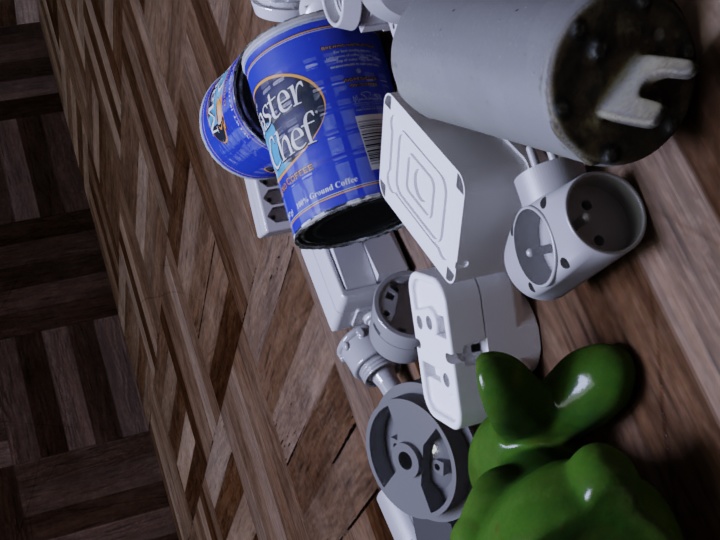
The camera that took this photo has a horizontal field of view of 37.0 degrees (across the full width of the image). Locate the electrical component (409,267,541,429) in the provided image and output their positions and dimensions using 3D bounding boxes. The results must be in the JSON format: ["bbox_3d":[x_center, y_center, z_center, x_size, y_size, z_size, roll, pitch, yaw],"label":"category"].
[{"bbox_3d":[0.072,0.043,0.663,0.054,0.059,0.095,-159,59,-68],"label":"electrical component"}]

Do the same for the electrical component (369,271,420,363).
[{"bbox_3d":[0.034,0.036,0.777,0.047,0.055,0.055,104,149,-59],"label":"electrical component"}]

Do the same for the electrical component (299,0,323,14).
[{"bbox_3d":[-0.026,-0.200,0.817,0.062,0.048,0.048,-113,21,-48],"label":"electrical component"}]

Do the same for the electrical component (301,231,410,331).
[{"bbox_3d":[0.000,0.000,0.837,0.061,0.062,0.096,109,144,-56],"label":"electrical component"}]

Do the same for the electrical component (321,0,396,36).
[{"bbox_3d":[0.007,-0.185,0.713,0.048,0.055,0.066,133,122,-67],"label":"electrical component"}]

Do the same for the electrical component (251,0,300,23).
[{"bbox_3d":[-0.060,-0.235,0.870,0.078,0.058,0.057,-128,34,-52],"label":"electrical component"}]

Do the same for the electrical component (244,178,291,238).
[{"bbox_3d":[-0.086,-0.067,1.066,0.077,0.047,0.065,157,100,-71],"label":"electrical component"}]

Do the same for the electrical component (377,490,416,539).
[{"bbox_3d":[0.048,0.209,0.858,0.043,0.043,0.081,100,151,-48],"label":"electrical component"}]

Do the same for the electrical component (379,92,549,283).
[{"bbox_3d":[0.060,-0.055,0.638,0.113,0.057,0.078,-123,28,-47],"label":"electrical component"}]

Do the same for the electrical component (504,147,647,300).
[{"bbox_3d":[0.102,-0.032,0.552,0.077,0.044,0.079,129,127,-66],"label":"electrical component"}]

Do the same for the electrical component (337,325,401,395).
[{"bbox_3d":[0.014,0.076,0.877,0.062,0.048,0.048,57,153,30],"label":"electrical component"}]

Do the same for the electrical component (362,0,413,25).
[{"bbox_3d":[0.032,-0.182,0.607,0.080,0.080,0.051,105,153,-53],"label":"electrical component"}]
